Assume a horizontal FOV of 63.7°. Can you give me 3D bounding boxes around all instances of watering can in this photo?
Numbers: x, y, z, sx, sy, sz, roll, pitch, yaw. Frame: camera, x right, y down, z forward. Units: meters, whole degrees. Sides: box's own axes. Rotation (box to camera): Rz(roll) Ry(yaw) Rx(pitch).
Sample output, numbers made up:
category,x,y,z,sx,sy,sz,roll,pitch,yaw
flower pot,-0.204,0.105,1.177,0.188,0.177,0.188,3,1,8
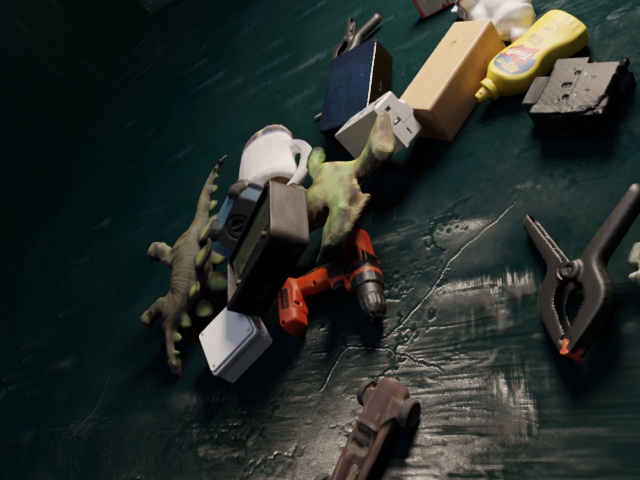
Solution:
category,x,y,z,sx,sy,sz,roll,pitch,yaw
watering can,-0.146,-0.120,1.160,0.343,0.230,0.103,-37,-49,27

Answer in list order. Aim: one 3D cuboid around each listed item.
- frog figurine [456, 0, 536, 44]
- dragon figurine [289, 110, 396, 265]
category,x,y,z,sx,sy,sz,roll,pitch,yaw
frog figurine,0.349,-0.423,0.971,0.138,0.161,0.121,-34,-14,-12
dragon figurine,0.003,-0.045,0.887,0.121,0.406,0.247,30,17,-14
